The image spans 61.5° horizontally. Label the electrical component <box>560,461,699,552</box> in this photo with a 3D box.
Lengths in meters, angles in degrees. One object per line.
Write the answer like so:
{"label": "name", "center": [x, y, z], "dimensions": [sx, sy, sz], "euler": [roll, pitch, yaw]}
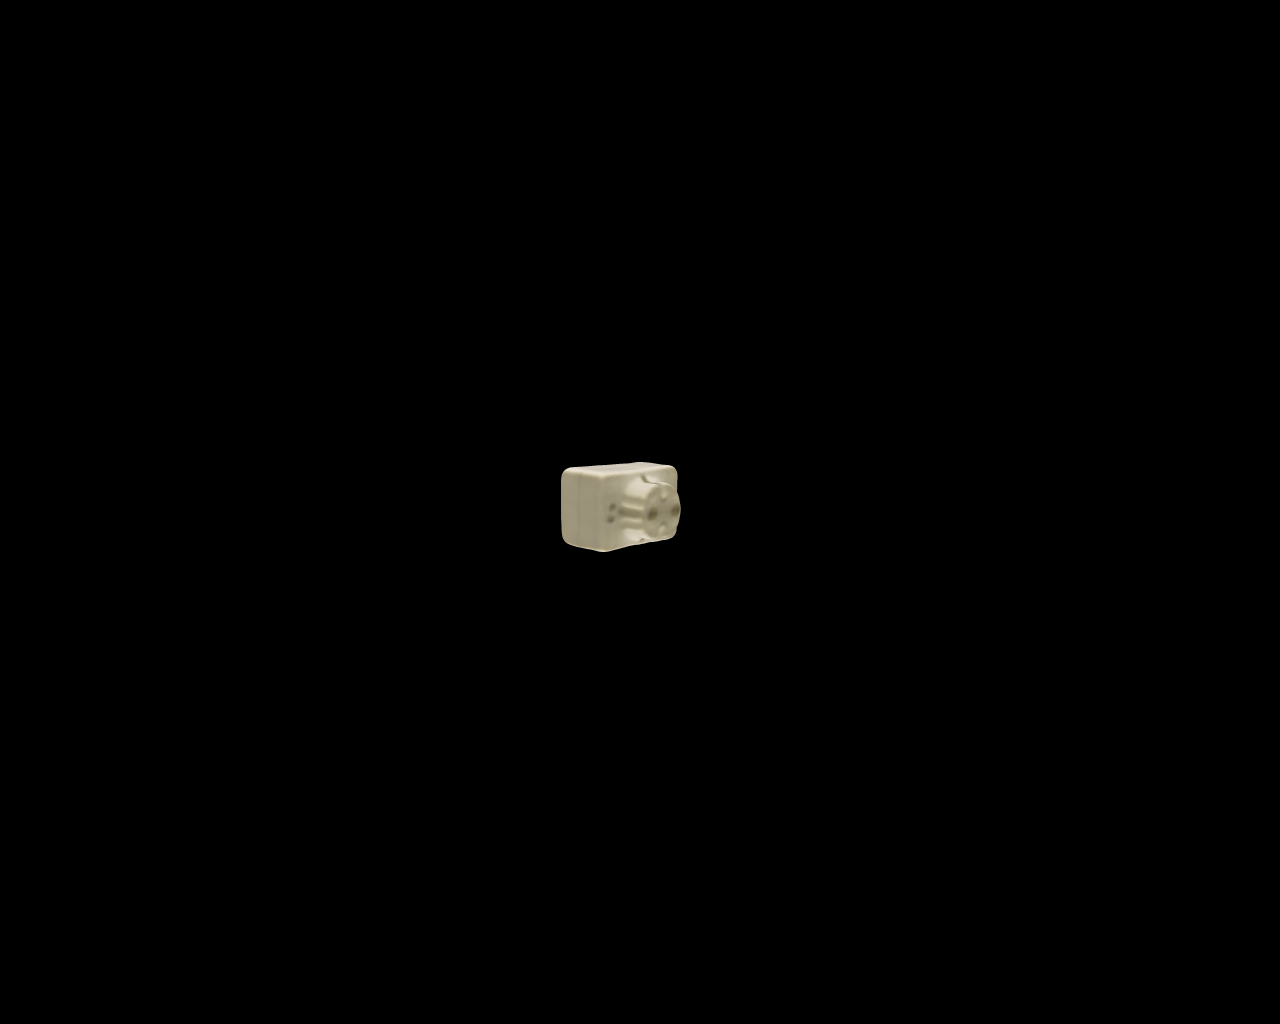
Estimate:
{"label": "electrical component", "center": [0.001, -0.003, 0.650], "dimensions": [0.066, 0.047, 0.077], "euler": [-8, 12, -43]}
